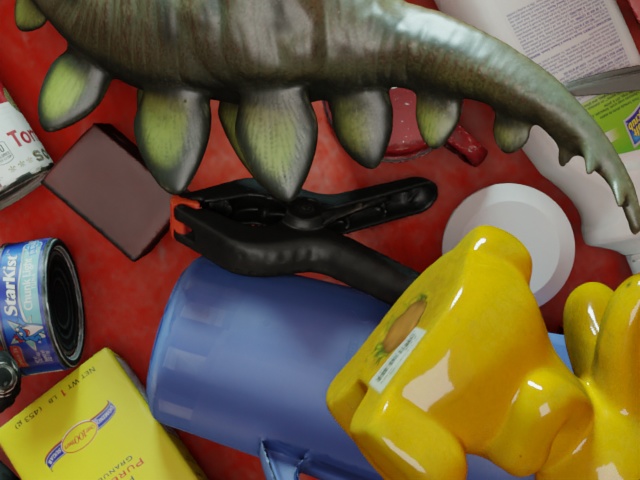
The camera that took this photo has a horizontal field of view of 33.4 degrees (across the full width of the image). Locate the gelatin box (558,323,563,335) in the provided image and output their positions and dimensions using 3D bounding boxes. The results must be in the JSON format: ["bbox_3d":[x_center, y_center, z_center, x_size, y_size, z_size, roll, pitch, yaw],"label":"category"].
[{"bbox_3d":[0.197,0.071,0.662,0.089,0.073,0.030,-2,96,3],"label":"gelatin box"}]

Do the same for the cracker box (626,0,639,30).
[{"bbox_3d":[0.206,-0.237,0.576,0.164,0.072,0.213,-25,116,24],"label":"cracker box"}]

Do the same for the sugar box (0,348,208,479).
[{"bbox_3d":[-0.117,0.164,0.663,0.093,0.048,0.176,-39,65,-4],"label":"sugar box"}]

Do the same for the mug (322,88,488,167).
[{"bbox_3d":[0.054,-0.085,0.650,0.117,0.081,0.093,42,96,-1],"label":"mug"}]

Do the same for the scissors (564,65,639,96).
[{"bbox_3d":[0.243,-0.087,0.643,0.201,0.016,0.096,-25,104,-14],"label":"scissors"}]

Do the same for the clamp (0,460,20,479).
[{"bbox_3d":[-0.190,0.228,0.696,0.165,0.036,0.210,-21,88,30],"label":"clamp"}]

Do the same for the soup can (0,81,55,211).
[{"bbox_3d":[-0.222,-0.070,0.673,0.068,0.068,0.102,-33,93,5],"label":"soup can"}]

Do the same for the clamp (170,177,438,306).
[{"bbox_3d":[-0.004,0.001,0.638,0.171,0.120,0.039,-1,122,-6],"label":"clamp"}]

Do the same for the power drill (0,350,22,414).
[{"bbox_3d":[-0.262,0.033,0.654,0.185,0.057,0.187,-18,89,41],"label":"power drill"}]

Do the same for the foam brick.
[{"bbox_3d":[-0.126,-0.032,0.680,0.078,0.053,0.051,40,96,-3],"label":"foam brick"}]

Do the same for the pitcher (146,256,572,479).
[{"bbox_3d":[0.021,0.098,0.642,0.243,0.149,0.145,15,97,5],"label":"pitcher"}]

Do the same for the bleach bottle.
[{"bbox_3d":[0.149,-0.087,0.651,0.102,0.068,0.251,-27,96,-9],"label":"bleach bottle"}]

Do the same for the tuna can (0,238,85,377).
[{"bbox_3d":[-0.176,0.042,0.673,0.034,0.086,0.086,-8,95,2],"label":"tuna can"}]
